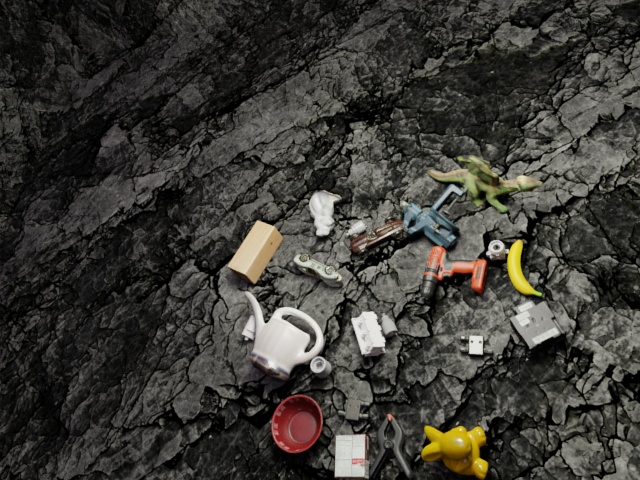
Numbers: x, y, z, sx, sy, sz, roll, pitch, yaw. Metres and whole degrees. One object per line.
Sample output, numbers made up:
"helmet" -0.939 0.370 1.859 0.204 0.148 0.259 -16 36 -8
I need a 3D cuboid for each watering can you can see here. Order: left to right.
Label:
"watering can" -0.155 0.313 1.674 0.350 0.102 0.227 21 68 28

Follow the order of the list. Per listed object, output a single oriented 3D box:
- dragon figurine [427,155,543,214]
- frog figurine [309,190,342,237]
"dragon figurine" 0.510 -0.213 1.677 0.413 0.238 0.123 22 74 31
"frog figurine" 0.006 -0.095 1.886 0.137 0.121 0.161 0 62 62
